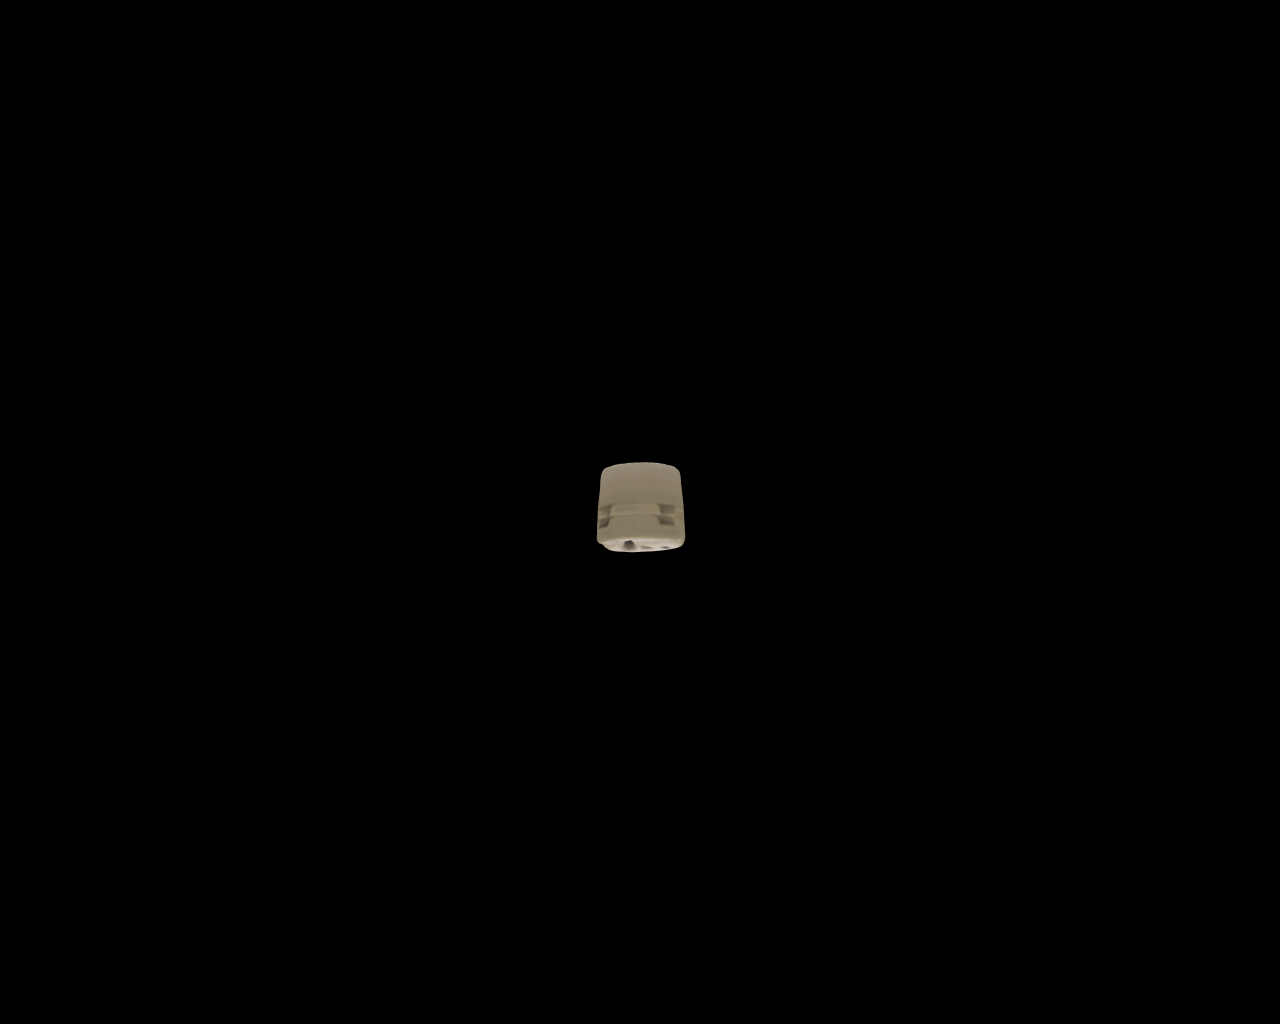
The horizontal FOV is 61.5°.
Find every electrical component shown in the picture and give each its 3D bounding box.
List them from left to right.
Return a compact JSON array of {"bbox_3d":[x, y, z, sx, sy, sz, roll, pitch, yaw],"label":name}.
[{"bbox_3d":[0.001,-0.003,0.650,0.055,0.047,0.055,0,-10,0],"label":"electrical component"}]
